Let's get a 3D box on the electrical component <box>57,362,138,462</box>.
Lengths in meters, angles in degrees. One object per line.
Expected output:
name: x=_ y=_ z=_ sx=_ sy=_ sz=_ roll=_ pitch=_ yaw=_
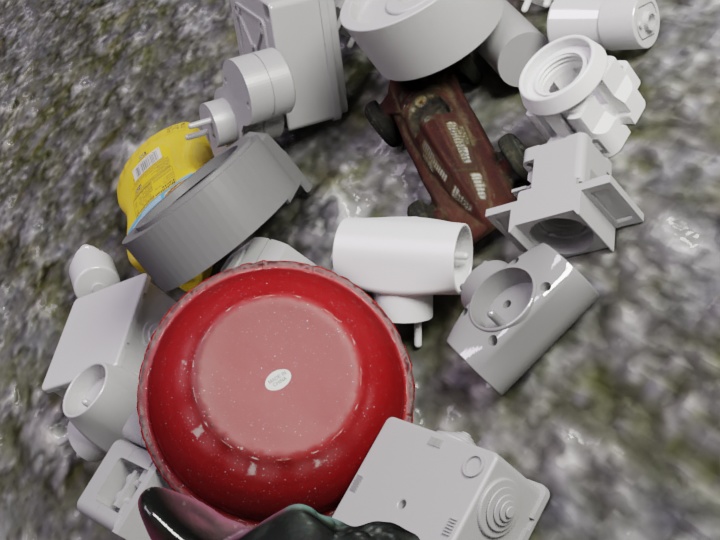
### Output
electrical component: x=-0.180 y=0.110 z=0.763 sx=0.079 sy=0.077 sz=0.044 roll=-32 pitch=39 yaw=21

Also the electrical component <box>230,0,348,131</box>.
electrical component: x=-0.061 y=-0.184 z=0.886 sx=0.056 sy=0.108 sz=0.108 roll=-18 pitch=32 yaw=-18

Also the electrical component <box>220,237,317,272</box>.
electrical component: x=-0.061 y=0.020 z=0.726 sx=0.080 sy=0.080 sz=0.051 roll=-4 pitch=49 yaw=44

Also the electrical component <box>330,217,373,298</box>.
electrical component: x=0.000 y=0.000 z=0.713 sx=0.043 sy=0.043 sz=0.062 roll=-4 pitch=55 yaw=43

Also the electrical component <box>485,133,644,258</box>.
electrical component: x=0.120 y=-0.043 z=0.628 sx=0.081 sy=0.042 sz=0.063 roll=-14 pitch=52 yaw=36

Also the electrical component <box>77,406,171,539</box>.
electrical component: x=-0.094 y=0.106 z=0.669 sx=0.062 sy=0.089 sz=0.150 roll=9 pitch=63 yaw=49

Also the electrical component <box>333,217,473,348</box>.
electrical component: x=0.027 y=0.009 z=0.662 sx=0.077 sy=0.079 sz=0.044 roll=4 pitch=12 yaw=21

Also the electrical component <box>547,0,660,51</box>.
electrical component: x=0.161 y=-0.160 z=0.703 sx=0.065 sy=0.044 sz=0.044 roll=7 pitch=62 yaw=43

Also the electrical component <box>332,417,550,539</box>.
electrical component: x=0.034 y=0.130 z=0.552 sx=0.100 sy=0.048 sz=0.099 roll=11 pitch=65 yaw=50

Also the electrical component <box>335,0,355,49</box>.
electrical component: x=-0.002 y=-0.216 z=0.883 sx=0.047 sy=0.083 sz=0.075 roll=-5 pitch=53 yaw=43

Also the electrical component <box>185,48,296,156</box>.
electrical component: x=-0.104 y=-0.119 z=0.855 sx=0.074 sy=0.052 sz=0.138 roll=-21 pitch=-14 yaw=-23

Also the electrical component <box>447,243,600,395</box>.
electrical component: x=0.083 y=0.019 z=0.610 sx=0.077 sy=0.044 sz=0.079 roll=-46 pitch=36 yaw=2

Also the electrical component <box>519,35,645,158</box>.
electrical component: x=0.134 y=-0.107 z=0.664 sx=0.058 sy=0.057 sz=0.078 roll=15 pitch=68 yaw=51

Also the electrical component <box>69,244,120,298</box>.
electrical component: x=-0.239 y=0.000 z=0.958 sx=0.040 sy=0.040 sz=0.078 roll=-44 pitch=35 yaw=5

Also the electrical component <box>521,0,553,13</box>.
electrical component: x=0.137 y=-0.215 z=0.771 sx=0.083 sy=0.047 sz=0.075 roll=0 pitch=57 yaw=45

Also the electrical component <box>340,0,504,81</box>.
electrical component: x=0.047 y=-0.176 z=0.745 sx=0.108 sy=0.060 sz=0.108 roll=-24 pitch=35 yaw=18

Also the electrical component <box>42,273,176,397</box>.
electrical component: x=-0.192 y=0.060 z=0.847 sx=0.100 sy=0.048 sz=0.099 roll=-18 pitch=45 yaw=34
